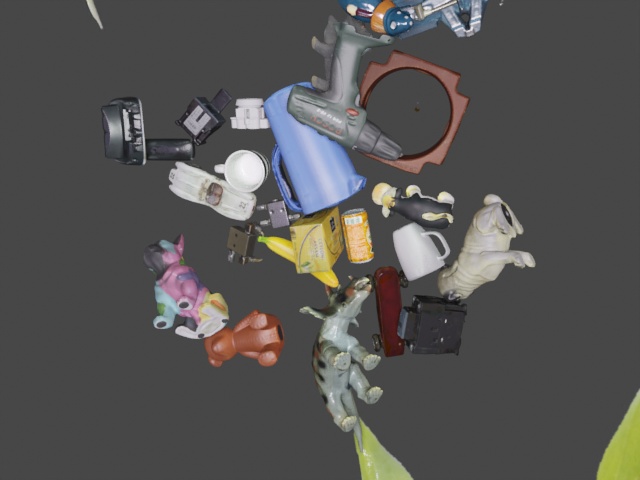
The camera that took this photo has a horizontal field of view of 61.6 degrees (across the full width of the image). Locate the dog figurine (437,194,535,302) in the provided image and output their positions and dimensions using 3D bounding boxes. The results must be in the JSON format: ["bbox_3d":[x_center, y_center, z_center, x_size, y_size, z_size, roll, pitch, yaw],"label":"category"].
[{"bbox_3d":[0.302,0.020,1.072,0.191,0.121,0.172,-25,64,34],"label":"dog figurine"}]

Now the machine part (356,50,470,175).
[{"bbox_3d":[0.167,-0.242,1.029,0.202,0.087,0.200,22,108,4],"label":"machine part"}]

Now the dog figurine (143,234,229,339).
[{"bbox_3d":[-0.300,0.093,1.187,0.108,0.219,0.191,-41,136,21],"label":"dog figurine"}]

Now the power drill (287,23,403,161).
[{"bbox_3d":[0.068,-0.268,0.962,0.232,0.086,0.207,17,114,-2],"label":"power drill"}]

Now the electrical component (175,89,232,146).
[{"bbox_3d":[-0.237,-0.263,1.128,0.119,0.048,0.075,-39,94,20],"label":"electrical component"}]

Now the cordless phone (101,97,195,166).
[{"bbox_3d":[-0.364,-0.232,1.156,0.184,0.089,0.146,1,104,0],"label":"cordless phone"}]

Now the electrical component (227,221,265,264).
[{"bbox_3d":[-0.163,0.007,1.186,0.078,0.045,0.102,19,107,36],"label":"electrical component"}]

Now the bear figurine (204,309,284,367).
[{"bbox_3d":[-0.184,0.226,1.204,0.196,0.132,0.120,-11,89,9],"label":"bear figurine"}]

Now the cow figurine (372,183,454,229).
[{"bbox_3d":[0.181,-0.065,1.066,0.167,0.098,0.068,13,113,8],"label":"cow figurine"}]

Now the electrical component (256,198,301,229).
[{"bbox_3d":[-0.089,-0.059,1.163,0.094,0.021,0.063,-9,102,14],"label":"electrical component"}]

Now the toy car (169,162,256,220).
[{"bbox_3d":[-0.235,-0.106,1.162,0.202,0.056,0.073,23,108,5],"label":"toy car"}]

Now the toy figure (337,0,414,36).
[{"bbox_3d":[0.099,-0.397,0.932,0.155,0.057,0.064,41,95,21],"label":"toy figure"}]

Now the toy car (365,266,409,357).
[{"bbox_3d":[0.149,0.152,1.152,0.089,0.053,0.202,-10,104,-7],"label":"toy car"}]

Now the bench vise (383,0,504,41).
[{"bbox_3d":[0.198,-0.464,0.937,0.224,0.129,0.240,-7,123,32],"label":"bench vise"}]

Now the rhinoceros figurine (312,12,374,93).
[{"bbox_3d":[0.046,-0.360,1.018,0.112,0.073,0.190,9,94,23],"label":"rhinoceros figurine"}]

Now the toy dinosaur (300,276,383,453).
[{"bbox_3d":[0.037,0.271,1.169,0.131,0.192,0.404,-12,121,-24],"label":"toy dinosaur"}]

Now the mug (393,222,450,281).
[{"bbox_3d":[0.201,0.016,1.086,0.109,0.081,0.107,-32,85,43],"label":"mug"}]

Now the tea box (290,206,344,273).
[{"bbox_3d":[-0.002,-0.003,1.082,0.068,0.169,0.098,-5,105,14],"label":"tea box"}]

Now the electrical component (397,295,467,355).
[{"bbox_3d":[0.229,0.177,1.114,0.134,0.058,0.114,4,100,-12],"label":"electrical component"}]
